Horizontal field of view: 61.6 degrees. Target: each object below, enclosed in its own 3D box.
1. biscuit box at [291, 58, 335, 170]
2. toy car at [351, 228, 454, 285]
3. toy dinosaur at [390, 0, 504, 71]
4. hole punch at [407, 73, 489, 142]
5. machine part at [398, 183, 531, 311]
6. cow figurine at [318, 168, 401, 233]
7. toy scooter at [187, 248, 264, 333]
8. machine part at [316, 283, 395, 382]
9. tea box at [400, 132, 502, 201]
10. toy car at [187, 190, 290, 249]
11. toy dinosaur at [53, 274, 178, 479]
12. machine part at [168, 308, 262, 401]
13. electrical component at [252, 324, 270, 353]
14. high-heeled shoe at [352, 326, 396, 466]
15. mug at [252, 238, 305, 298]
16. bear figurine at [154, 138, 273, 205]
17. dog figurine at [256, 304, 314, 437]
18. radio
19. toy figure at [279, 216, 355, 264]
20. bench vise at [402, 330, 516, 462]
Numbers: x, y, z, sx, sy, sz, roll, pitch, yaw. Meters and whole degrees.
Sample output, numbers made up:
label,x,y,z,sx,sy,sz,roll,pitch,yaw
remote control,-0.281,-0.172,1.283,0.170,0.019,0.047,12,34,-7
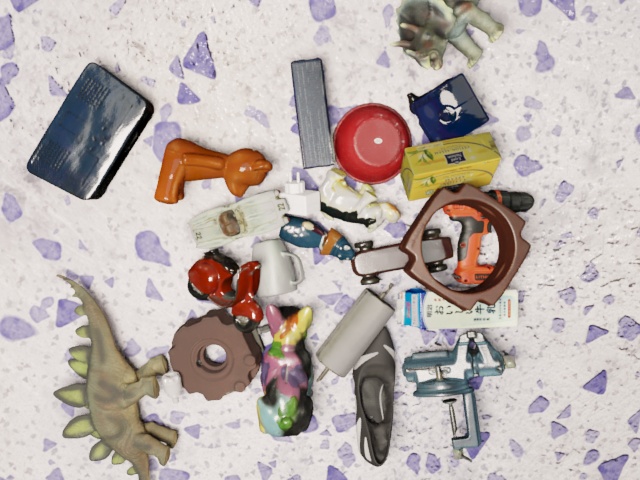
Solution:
label,x,y,z,sx,sy,sz,roll,pitch,yaw
biscuit box,-0.015,-0.238,1.023,0.063,0.059,0.202,-7,97,-3
toy car,0.161,0.033,1.067,0.202,0.053,0.089,-12,86,1
toy dinosaur,0.273,-0.473,1.002,0.192,0.131,0.404,27,87,-8
hole punch,0.249,-0.246,1.033,0.116,0.092,0.142,-34,101,3
machine part,0.264,0.013,0.998,0.201,0.087,0.201,33,88,0
cow figurine,0.069,-0.062,1.041,0.167,0.068,0.098,31,107,-4
toy scooter,-0.166,0.074,0.995,0.184,0.075,0.135,34,119,22
machine part,0.070,0.183,1.063,0.079,0.079,0.243,36,91,-7
tea box,0.246,-0.139,1.028,0.170,0.098,0.068,-13,63,-3
toy car,-0.153,-0.037,1.014,0.202,0.056,0.073,-16,98,16
toy dinosaur,-0.393,0.287,1.022,0.199,0.105,0.471,-9,92,-1
machine part,-0.204,0.223,1.040,0.179,0.056,0.179,1,100,6
electrical component,-0.138,0.203,1.073,0.094,0.021,0.063,-20,97,0
high-heeled shoe,0.113,0.303,1.044,0.086,0.145,0.248,5,97,-7
mug,-0.084,0.050,1.027,0.110,0.081,0.107,-13,91,36
bear figurine,-0.191,-0.117,0.994,0.196,0.120,0.131,13,98,-11
dog figurine,-0.063,0.230,1.011,0.109,0.192,0.219,3,111,1
radio,-0.416,-0.192,0.987,0.131,0.073,0.229,32,94,-8
toy figure,-0.002,-0.003,1.045,0.154,0.064,0.058,20,80,-6
bench vise,0.282,0.304,1.062,0.224,0.129,0.240,-6,79,3
